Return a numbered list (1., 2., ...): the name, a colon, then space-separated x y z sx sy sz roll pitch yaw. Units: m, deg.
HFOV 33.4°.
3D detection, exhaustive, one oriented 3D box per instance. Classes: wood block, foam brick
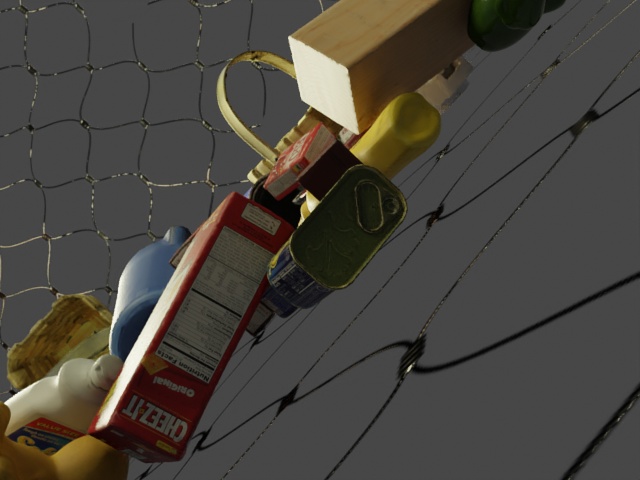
1. wood block: 0.078 -0.215 1.111 0.205 0.090 0.091 -39 -37 -21
2. foam brick: 0.024 -0.047 0.958 0.053 0.078 0.051 -45 4 5

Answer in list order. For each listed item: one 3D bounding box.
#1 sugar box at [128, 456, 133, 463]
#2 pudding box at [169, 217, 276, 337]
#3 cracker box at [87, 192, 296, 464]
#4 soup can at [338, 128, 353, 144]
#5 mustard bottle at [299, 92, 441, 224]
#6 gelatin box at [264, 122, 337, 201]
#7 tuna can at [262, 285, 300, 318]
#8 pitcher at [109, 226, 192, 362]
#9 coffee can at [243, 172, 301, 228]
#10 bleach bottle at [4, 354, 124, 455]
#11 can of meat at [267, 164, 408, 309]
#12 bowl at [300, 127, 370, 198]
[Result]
1. sugar box: -0.259 0.268 1.094 0.093 0.048 0.176 -43 8 41
2. pudding box: -0.086 0.034 1.057 0.039 0.113 0.090 -49 3 21
3. cracker box: -0.109 0.081 0.904 0.213 0.072 0.164 -64 10 -18
4. soup can: 0.079 -0.143 1.308 0.102 0.068 0.068 -47 5 17
5. mustard bottle: 0.039 -0.065 1.084 0.192 0.058 0.096 -45 6 37
6. gelatin box: -0.025 -0.098 1.306 0.073 0.030 0.089 -34 19 35
7. tuna can: -0.017 0.030 0.960 0.086 0.033 0.086 -47 5 5
8. pitcher: -0.155 0.092 1.120 0.145 0.149 0.243 -40 10 3
9. coffee can: -0.071 -0.015 1.389 0.102 0.103 0.141 -50 6 -33
10. bleach bottle: -0.270 0.180 1.036 0.251 0.102 0.068 -42 19 35
11. can of meat: 0.010 0.000 0.826 0.102 0.057 0.084 -50 3 -24
12. bowl: 0.050 -0.091 1.209 0.162 0.055 0.162 -47 5 5
